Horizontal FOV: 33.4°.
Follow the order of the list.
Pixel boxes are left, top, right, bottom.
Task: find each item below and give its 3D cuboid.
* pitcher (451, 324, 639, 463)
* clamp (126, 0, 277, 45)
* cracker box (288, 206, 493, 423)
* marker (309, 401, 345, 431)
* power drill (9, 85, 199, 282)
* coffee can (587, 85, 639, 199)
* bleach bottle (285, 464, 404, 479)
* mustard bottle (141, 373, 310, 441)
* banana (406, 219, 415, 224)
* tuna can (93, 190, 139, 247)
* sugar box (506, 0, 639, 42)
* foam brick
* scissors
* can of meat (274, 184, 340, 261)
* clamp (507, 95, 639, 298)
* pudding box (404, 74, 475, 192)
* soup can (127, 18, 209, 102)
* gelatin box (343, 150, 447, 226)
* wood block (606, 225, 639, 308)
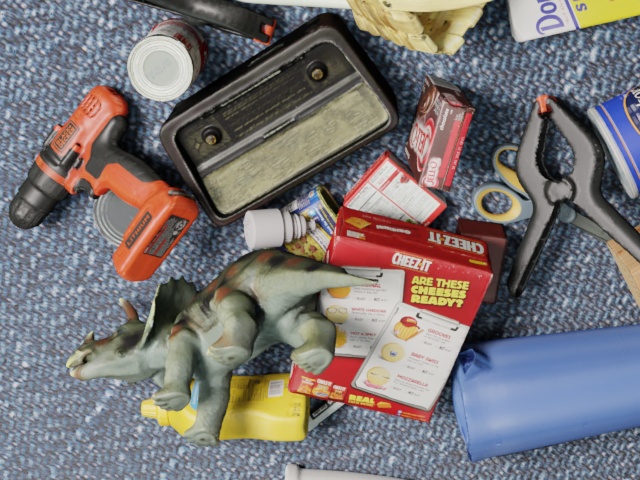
[{"bbox_3d":[0.269,0.169,1.187,0.243,0.149,0.145,-9,88,3],"label":"pitcher"},{"bbox_3d":[-0.126,-0.233,1.056,0.171,0.120,0.039,14,101,-7],"label":"clamp"},{"bbox_3d":[0.070,0.083,1.135,0.164,0.072,0.214,13,123,-5],"label":"cracker box"},{"bbox_3d":[0.028,0.184,1.253,0.121,0.020,0.020,-39,104,15],"label":"marker"},{"bbox_3d":[-0.228,-0.043,1.111,0.188,0.057,0.184,44,103,24],"label":"power drill"},{"bbox_3d":[0.357,-0.118,1.078,0.140,0.103,0.103,-27,107,12],"label":"coffee can"},{"bbox_3d":[0.083,0.324,1.282,0.251,0.068,0.102,1,111,0],"label":"bleach bottle"},{"bbox_3d":[-0.109,0.191,1.221,0.191,0.096,0.058,-1,118,3],"label":"mustard bottle"},{"bbox_3d":[0.102,0.061,1.188,0.069,0.037,0.198,13,121,-4],"label":"banana"},{"bbox_3d":[-0.204,-0.034,1.175,0.086,0.033,0.086,1,111,2],"label":"tuna can"},{"bbox_3d":[0.272,-0.262,1.059,0.176,0.048,0.093,-13,110,7],"label":"sugar box"},{"bbox_3d":[0.171,0.022,1.168,0.051,0.053,0.078,7,110,0],"label":"foam brick"},{"bbox_3d":[0.249,-0.021,1.165,0.096,0.016,0.201,-43,102,13],"label":"scissors"},{"bbox_3d":[-0.008,0.001,1.167,0.084,0.057,0.102,-32,106,12],"label":"can of meat"},{"bbox_3d":[0.263,-0.047,1.098,0.165,0.036,0.210,-4,91,32],"label":"clamp"},{"bbox_3d":[0.120,-0.110,1.087,0.039,0.113,0.090,13,111,-7],"label":"pudding box"},{"bbox_3d":[-0.153,-0.183,1.079,0.068,0.102,0.068,1,110,2],"label":"soup can"},{"bbox_3d":[0.081,-0.042,1.160,0.089,0.030,0.073,38,110,-11],"label":"gelatin box"},{"bbox_3d":[0.423,0.004,1.121,0.206,0.090,0.091,-29,110,9],"label":"wood block"}]
